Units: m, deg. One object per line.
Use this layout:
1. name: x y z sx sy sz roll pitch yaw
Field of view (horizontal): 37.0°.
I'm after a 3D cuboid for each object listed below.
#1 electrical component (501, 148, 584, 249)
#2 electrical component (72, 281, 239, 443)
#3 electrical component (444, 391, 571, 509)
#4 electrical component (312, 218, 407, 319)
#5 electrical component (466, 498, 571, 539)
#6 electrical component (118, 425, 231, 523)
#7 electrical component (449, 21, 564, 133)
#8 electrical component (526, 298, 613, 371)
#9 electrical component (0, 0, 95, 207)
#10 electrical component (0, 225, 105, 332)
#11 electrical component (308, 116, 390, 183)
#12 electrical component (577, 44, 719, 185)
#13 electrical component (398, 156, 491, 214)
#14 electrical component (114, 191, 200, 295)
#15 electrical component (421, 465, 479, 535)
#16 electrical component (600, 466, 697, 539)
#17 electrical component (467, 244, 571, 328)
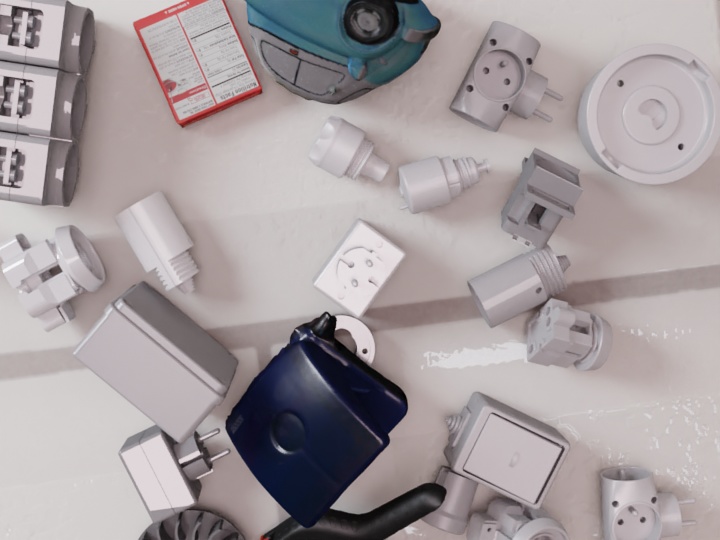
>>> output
1. electrical component: 0.142 -0.055 0.855 0.042 0.081 0.063 27 116 -5
2. electrical component: -0.154 0.068 0.829 0.109 0.108 0.056 41 94 -6
3. electrical component: 0.113 0.144 0.874 0.096 0.061 0.061 26 93 -5
4. electrical component: 0.000 0.000 0.847 0.047 0.076 0.065 36 92 -6
5. electrical component: 0.135 0.221 0.872 0.078 0.057 0.058 10 96 -25
6. electrical component: -0.143 0.153 0.867 0.077 0.047 0.065 -26 96 -1
7. electrical component: 0.123 -0.145 0.857 0.079 0.044 0.077 26 93 -6
8. electrical component: 0.170 0.055 0.872 0.055 0.066 0.048 14 55 -15
9. electrical component: -0.244 -0.127 0.814 0.062 0.089 0.150 8 95 -4
10. electrical component: -0.238 0.001 0.843 0.057 0.058 0.078 -28 96 3
11. electrical component: -0.007 -0.092 0.855 0.062 0.043 0.043 28 93 -7
12. electrical component: 0.226 -0.122 0.856 0.108 0.060 0.108 0 95 -3
13. electrical component: 0.066 -0.072 0.862 0.078 0.040 0.040 -17 96 -2
14. electrical component: -0.156 -0.017 0.853 0.043 0.043 0.081 -30 96 0
15. electrical component: 0.075 0.189 0.888 0.040 0.040 0.046 21 89 -5
16. electrical component: 0.242 0.205 0.896 0.079 0.044 0.077 -5 95 -3
17. electrical component: 0.133 0.010 0.872 0.081 0.043 0.043 -27 96 -1
